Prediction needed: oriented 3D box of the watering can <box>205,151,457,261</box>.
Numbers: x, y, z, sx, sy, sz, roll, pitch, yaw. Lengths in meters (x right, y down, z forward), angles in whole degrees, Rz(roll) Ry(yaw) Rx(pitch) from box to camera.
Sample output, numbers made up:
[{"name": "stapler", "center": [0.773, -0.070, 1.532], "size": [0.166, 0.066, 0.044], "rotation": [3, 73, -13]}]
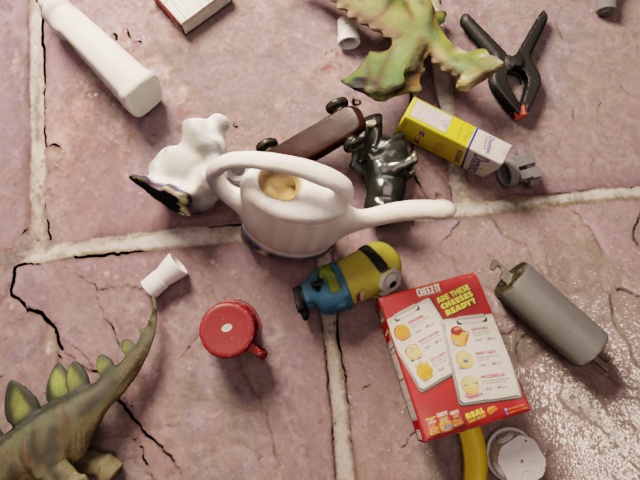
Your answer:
[{"name": "watering can", "center": [0.002, -0.038, 0.760], "size": [0.347, 0.106, 0.220], "rotation": [14, -27, -2]}]

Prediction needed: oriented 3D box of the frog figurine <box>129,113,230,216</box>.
[{"name": "frog figurine", "center": [-0.197, -0.123, 0.815], "size": [0.138, 0.162, 0.120], "rotation": [11, -30, 41]}]

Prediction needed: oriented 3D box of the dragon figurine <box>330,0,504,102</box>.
[{"name": "dragon figurine", "center": [0.099, -0.345, 0.850], "size": [0.410, 0.247, 0.120], "rotation": [12, -22, -1]}]
